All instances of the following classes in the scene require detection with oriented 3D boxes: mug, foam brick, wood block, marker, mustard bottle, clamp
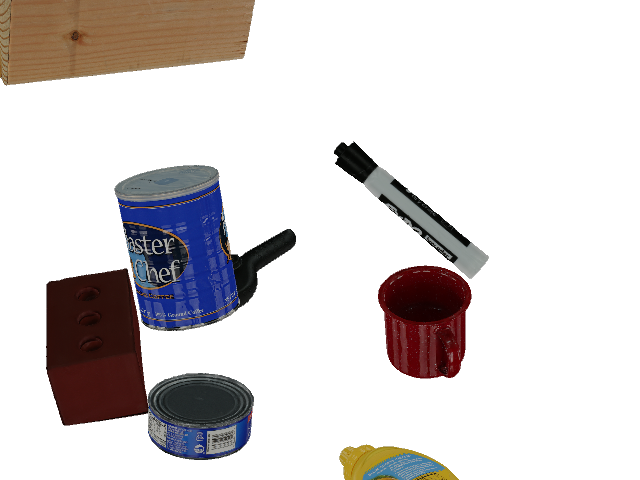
[{"bbox_3d":[0.111,0.092,1.077,0.093,0.081,0.117,-18,38,-16],"label":"mug"},{"bbox_3d":[-0.136,0.065,0.649,0.053,0.051,0.078,-9,40,-8],"label":"foam brick"},{"bbox_3d":[-0.163,-0.193,0.849,0.205,0.091,0.090,-13,45,-32],"label":"wood block"},{"bbox_3d":[0.057,-0.021,0.689,0.121,0.020,0.020,41,3,4],"label":"marker"},{"bbox_3d":[0.081,0.229,0.936,0.096,0.058,0.192,-19,27,-32],"label":"mustard bottle"},{"bbox_3d":[-0.096,0.032,1.258,0.120,0.039,0.171,-2,41,10],"label":"clamp"}]

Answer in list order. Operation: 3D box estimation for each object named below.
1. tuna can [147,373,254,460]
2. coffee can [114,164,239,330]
[{"bbox_3d":[-0.098,0.143,0.869,0.086,0.034,0.086,4,21,-2],"label":"tuna can"},{"bbox_3d":[-0.141,0.006,1.064,0.103,0.140,0.103,-7,18,2],"label":"coffee can"}]
